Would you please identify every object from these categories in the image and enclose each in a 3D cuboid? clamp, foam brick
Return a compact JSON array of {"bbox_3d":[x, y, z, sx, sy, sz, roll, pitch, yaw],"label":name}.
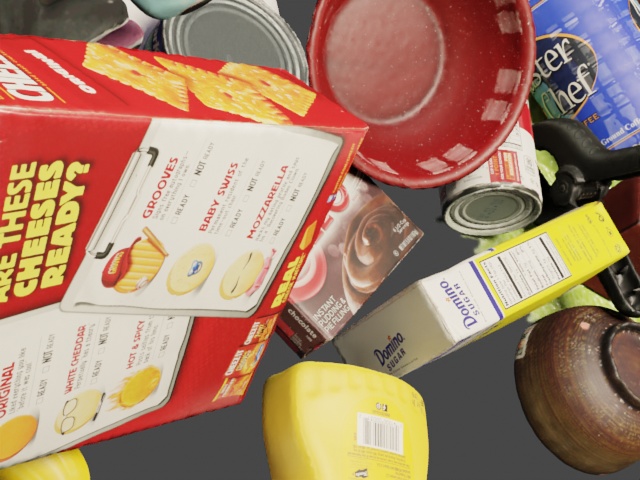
[{"bbox_3d":[0.178,-0.024,0.721,0.039,0.172,0.120,6,103,-32],"label":"clamp"},{"bbox_3d":[0.217,-0.002,0.757,0.053,0.078,0.051,31,50,-18],"label":"foam brick"}]

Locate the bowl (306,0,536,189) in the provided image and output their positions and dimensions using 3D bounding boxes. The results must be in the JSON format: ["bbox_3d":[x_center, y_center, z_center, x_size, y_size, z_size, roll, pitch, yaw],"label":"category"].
[{"bbox_3d":[0.053,-0.115,0.662,0.161,0.055,0.162,-6,103,-25],"label":"bowl"}]

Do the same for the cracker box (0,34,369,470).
[{"bbox_3d":[-0.092,0.004,0.449,0.072,0.164,0.213,37,24,29],"label":"cracker box"}]

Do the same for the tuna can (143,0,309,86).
[{"bbox_3d":[-0.051,-0.092,0.568,0.086,0.034,0.086,16,57,-27],"label":"tuna can"}]

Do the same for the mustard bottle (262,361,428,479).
[{"bbox_3d":[0.017,0.163,0.539,0.096,0.058,0.191,21,54,-37],"label":"mustard bottle"}]

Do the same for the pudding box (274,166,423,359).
[{"bbox_3d":[-0.004,0.001,0.628,0.090,0.039,0.113,47,48,-2],"label":"pudding box"}]

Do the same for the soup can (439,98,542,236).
[{"bbox_3d":[0.111,-0.062,0.724,0.068,0.069,0.102,14,58,-28],"label":"soup can"}]

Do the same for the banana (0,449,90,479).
[{"bbox_3d":[-0.178,0.080,0.457,0.197,0.037,0.069,25,28,-19],"label":"banana"}]

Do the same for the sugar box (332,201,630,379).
[{"bbox_3d":[0.100,0.033,0.647,0.175,0.093,0.048,-24,80,-40],"label":"sugar box"}]

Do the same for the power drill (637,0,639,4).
[{"bbox_3d":[0.271,-0.186,0.835,0.187,0.057,0.184,58,9,-23],"label":"power drill"}]

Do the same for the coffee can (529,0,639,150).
[{"bbox_3d":[0.209,-0.129,0.804,0.102,0.103,0.140,-24,80,-41],"label":"coffee can"}]
